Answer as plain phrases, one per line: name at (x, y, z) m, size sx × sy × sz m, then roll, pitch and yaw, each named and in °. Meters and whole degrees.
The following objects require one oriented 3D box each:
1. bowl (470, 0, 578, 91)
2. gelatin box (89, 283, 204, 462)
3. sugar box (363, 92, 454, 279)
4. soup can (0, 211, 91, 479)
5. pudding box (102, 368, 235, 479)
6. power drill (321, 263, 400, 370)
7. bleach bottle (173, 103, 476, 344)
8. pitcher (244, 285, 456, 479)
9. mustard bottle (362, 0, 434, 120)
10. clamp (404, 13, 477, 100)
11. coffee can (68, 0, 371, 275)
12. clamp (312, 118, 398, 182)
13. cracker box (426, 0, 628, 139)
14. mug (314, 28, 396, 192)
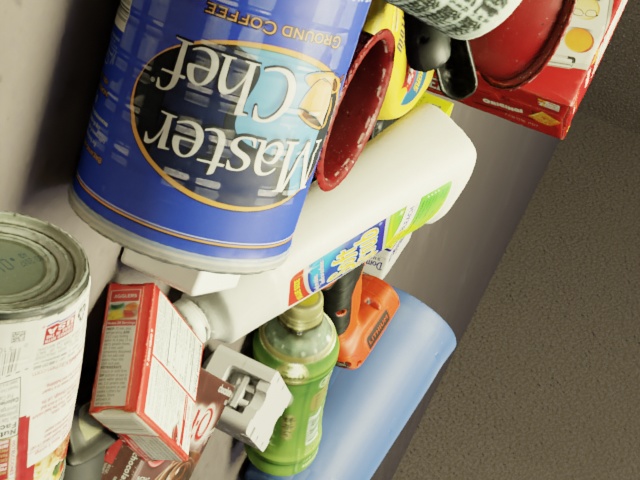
bowl at (0.113, -0.183, 0.714) m, size 0.162 × 0.055 × 0.162 m, roll -176°, pitch -90°, yaw -71°
gelatin box at (-0.093, 0.074, 0.583) m, size 0.089 × 0.030 × 0.073 m, roll 68°, pitch 23°, yaw -60°
sugar box at (0.082, -0.054, 1.084) m, size 0.093 × 0.048 × 0.176 m, roll -52°, pitch 159°, yaw -48°
soup can at (-0.126, 0.049, 0.407) m, size 0.068 × 0.068 × 0.102 m, roll -46°, pitch 155°, yaw -55°
pudding box at (-0.101, 0.120, 0.684) m, size 0.090 × 0.039 × 0.113 m, roll -63°, pitch 167°, yaw -9°
power drill at (0.035, 0.013, 0.958) m, size 0.184 × 0.057 × 0.188 m, roll -51°, pitch 151°, yaw -32°
bleach bottle at (-0.005, 0.001, 0.718) m, size 0.250 × 0.068 × 0.103 m, roll -35°, pitch 165°, yaw -31°
pitcher at (0.022, 0.162, 1.083) m, size 0.242 × 0.149 × 0.145 m, roll -57°, pitch 179°, yaw -23°
mustard bottle at (0.038, -0.132, 0.710) m, size 0.191 × 0.058 × 0.096 m, roll 23°, pitch 71°, yaw -72°
clamp at (0.062, -0.167, 0.629) m, size 0.120 × 0.039 × 0.171 m, roll -33°, pitch 111°, yaw -78°
coffee can at (-0.041, -0.070, 0.458) m, size 0.102 × 0.103 × 0.140 m, roll -32°, pitch 144°, yaw -67°
clamp at (0.033, -0.092, 0.837) m, size 0.209 × 0.036 × 0.164 m, roll -58°, pitch 156°, yaw -27°
cracker box at (0.181, -0.213, 0.939) m, size 0.213 × 0.164 × 0.072 m, roll -62°, pitch 164°, yaw -18°
mug at (-0.019, -0.082, 0.570) m, size 0.117 × 0.081 × 0.093 m, roll -32°, pitch 143°, yaw -67°
